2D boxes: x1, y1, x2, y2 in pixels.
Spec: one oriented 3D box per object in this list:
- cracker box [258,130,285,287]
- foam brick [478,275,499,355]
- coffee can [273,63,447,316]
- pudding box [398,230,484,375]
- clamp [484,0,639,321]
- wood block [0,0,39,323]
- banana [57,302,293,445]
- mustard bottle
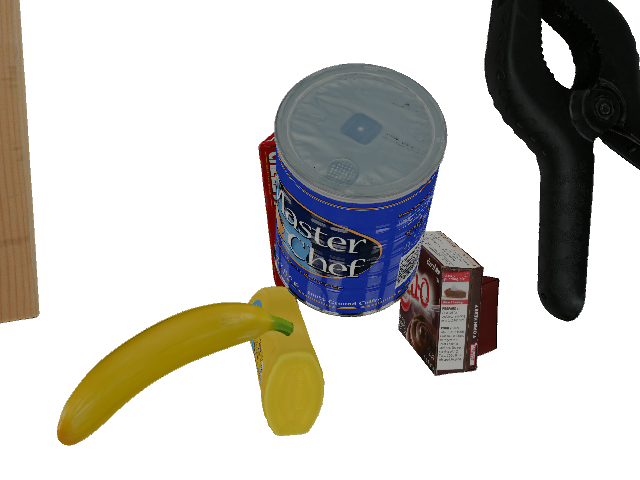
[{"bbox_3d":[0.003,-0.059,1.185,0.072,0.164,0.213,0,21,19],"label":"cracker box"},{"bbox_3d":[0.150,0.077,1.109,0.053,0.078,0.051,10,17,39],"label":"foam brick"},{"bbox_3d":[0.021,-0.029,0.687,0.103,0.103,0.140,0,-33,-3],"label":"coffee can"},{"bbox_3d":[0.096,0.048,0.867,0.039,0.090,0.113,-2,15,-13],"label":"pudding box"},{"bbox_3d":[0.121,-0.050,0.508,0.120,0.171,0.039,-37,6,-24],"label":"clamp"},{"bbox_3d":[-0.219,-0.059,0.608,0.090,0.206,0.090,-8,26,-25],"label":"wood block"},{"bbox_3d":[-0.117,0.092,0.790,0.198,0.069,0.037,-25,37,0],"label":"banana"},{"bbox_3d":[-0.041,0.101,1.058,0.058,0.096,0.192,-3,28,-10],"label":"mustard bottle"}]
